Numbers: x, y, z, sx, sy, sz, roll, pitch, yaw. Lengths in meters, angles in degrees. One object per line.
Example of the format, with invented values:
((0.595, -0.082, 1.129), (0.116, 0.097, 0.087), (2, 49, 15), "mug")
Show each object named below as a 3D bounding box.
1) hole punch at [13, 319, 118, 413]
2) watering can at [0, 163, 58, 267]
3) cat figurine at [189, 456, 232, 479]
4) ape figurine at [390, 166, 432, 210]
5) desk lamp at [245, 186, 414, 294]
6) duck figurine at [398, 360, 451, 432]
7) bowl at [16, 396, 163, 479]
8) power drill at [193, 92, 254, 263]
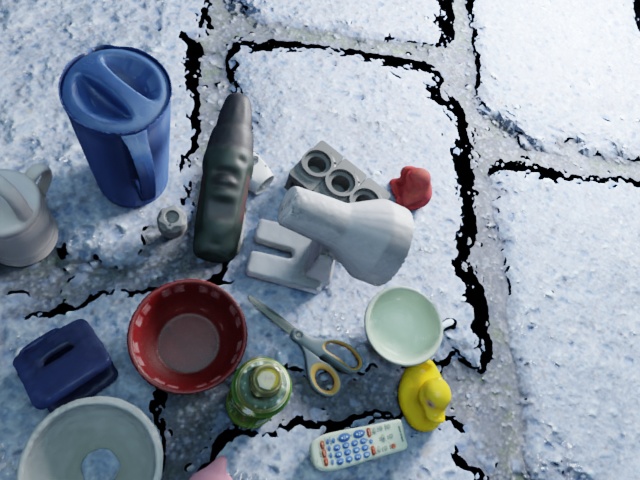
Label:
((-0.334, 0.162, 0.744), (0.109, 0.091, 0.101), (-34, 78, -23), "hole punch")
((-0.420, -0.036, 0.752), (0.101, 0.194, 0.173), (11, 65, -8), "watering can")
((-0.151, 0.330, 0.700), (0.067, 0.117, 0.128), (45, 66, 8), "cat figurine")
((0.159, -0.093, 0.964), (0.076, 0.092, 0.078), (30, 64, 1), "ape figurine")
((0.008, 0.003, 0.821), (0.203, 0.213, 0.118), (14, 65, -7), "desk lamp")
((0.161, 0.222, 0.834), (0.077, 0.086, 0.104), (5, 67, -11), "duck figurine")
((-0.279, 0.285, 0.714), (0.167, 0.074, 0.167), (5, 67, -11), "bowl")
((-0.138, -0.064, 0.820), (0.076, 0.208, 0.229), (7, 66, -9), "power drill")
